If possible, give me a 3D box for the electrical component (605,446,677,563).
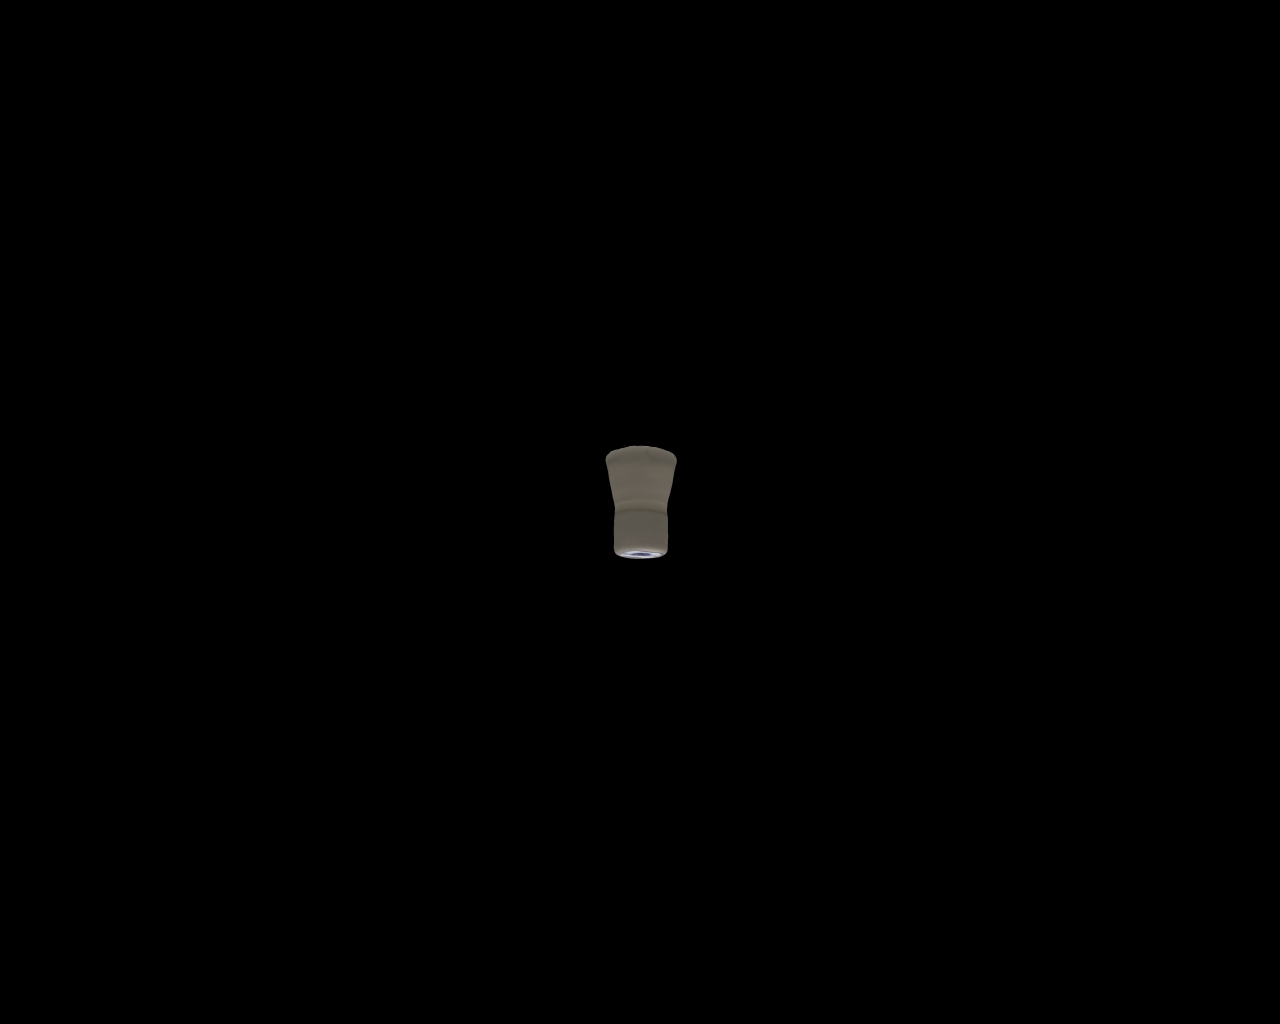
[{"bbox_3d":[0.001,-0.003,0.650,0.044,0.065,0.044,0,-14,0],"label":"electrical component"}]
